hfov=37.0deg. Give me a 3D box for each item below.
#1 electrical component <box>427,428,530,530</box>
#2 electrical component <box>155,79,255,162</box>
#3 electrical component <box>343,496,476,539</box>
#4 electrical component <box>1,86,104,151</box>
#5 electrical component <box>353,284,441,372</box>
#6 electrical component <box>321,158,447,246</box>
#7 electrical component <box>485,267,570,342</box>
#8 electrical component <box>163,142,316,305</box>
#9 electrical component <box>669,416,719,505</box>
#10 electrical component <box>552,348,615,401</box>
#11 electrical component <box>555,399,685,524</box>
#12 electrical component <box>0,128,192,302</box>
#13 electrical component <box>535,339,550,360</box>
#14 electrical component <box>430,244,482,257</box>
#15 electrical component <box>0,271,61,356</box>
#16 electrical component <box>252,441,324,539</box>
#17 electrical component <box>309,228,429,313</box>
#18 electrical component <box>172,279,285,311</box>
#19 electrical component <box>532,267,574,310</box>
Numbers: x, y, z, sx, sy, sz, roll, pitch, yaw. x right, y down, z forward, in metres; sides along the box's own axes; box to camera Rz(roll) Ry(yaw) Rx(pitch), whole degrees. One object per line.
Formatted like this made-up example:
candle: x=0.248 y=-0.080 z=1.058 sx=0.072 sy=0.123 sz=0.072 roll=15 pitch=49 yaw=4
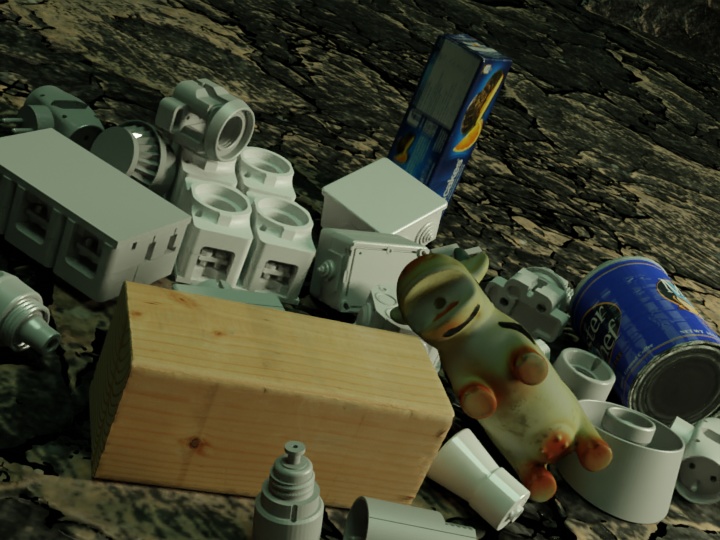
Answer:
electrical component: x=0.084 y=0.146 z=0.740 sx=0.065 sy=0.044 sz=0.044 roll=40 pitch=30 yaw=22
electrical component: x=-0.129 y=-0.129 z=0.931 sx=0.057 sy=0.058 sz=0.078 roll=30 pitch=26 yaw=21
electrical component: x=0.035 y=0.167 z=0.655 sx=0.081 sy=0.043 sz=0.043 roll=15 pitch=27 yaw=-16
electrical component: x=-0.282 y=-0.130 z=0.967 sx=0.079 sy=0.043 sz=0.077 roll=-8 pitch=40 yaw=-46
electrical component: x=0.033 y=0.052 z=0.866 sx=0.080 sy=0.051 sz=0.080 roll=18 pitch=26 yaw=-9
electrical component: x=0.021 y=-0.053 z=1.035 sx=0.100 sy=0.048 sz=0.100 roll=-30 pitch=55 yaw=-35
electrical component: x=0.160 y=0.030 z=1.007 sx=0.078 sy=0.058 sz=0.057 roll=31 pitch=29 yaw=17
electrical component: x=-0.110 y=-0.054 z=0.943 sx=0.105 sy=0.060 sz=0.186 roll=12 pitch=28 yaw=-22
electrical component: x=0.270 y=0.147 z=0.886 sx=0.079 sy=0.043 sz=0.077 roll=31 pitch=27 yaw=15
electrical component: x=0.182 y=0.098 z=0.903 sx=0.055 sy=0.047 sz=0.055 roll=19 pitch=26 yaw=-9
electrical component: x=0.202 y=0.144 z=0.841 sx=0.099 sy=0.064 sz=0.099 roll=16 pitch=13 yaw=-4
electrical component: x=-0.221 y=-0.042 z=0.827 sx=0.150 sy=0.061 sz=0.089 roll=32 pitch=27 yaw=17
electrical component: x=0.129 y=0.082 z=0.896 sx=0.043 sy=0.043 sz=0.081 roll=37 pitch=29 yaw=27
electrical component: x=0.076 y=0.017 z=0.950 sx=0.042 sy=0.081 sz=0.063 roll=-12 pitch=65 yaw=-50
electrical component: x=-0.224 y=0.032 z=0.703 sx=0.062 sy=0.043 sz=0.043 roll=33 pitch=27 yaw=17
electrical component: x=-0.041 y=0.135 z=0.622 sx=0.040 sy=0.078 sz=0.040 roll=6 pitch=23 yaw=-2
electrical component: x=0.000 y=0.000 z=0.917 sx=0.096 sy=0.061 sz=0.061 roll=4 pitch=13 yaw=-34
electrical component: x=-0.106 y=0.032 z=0.795 sx=0.083 sy=0.047 sz=0.075 roll=7 pitch=31 yaw=-30
electrical component: x=0.198 y=0.025 z=1.073 sx=0.061 sy=0.035 sz=0.035 roll=34 pitch=28 yaw=17
